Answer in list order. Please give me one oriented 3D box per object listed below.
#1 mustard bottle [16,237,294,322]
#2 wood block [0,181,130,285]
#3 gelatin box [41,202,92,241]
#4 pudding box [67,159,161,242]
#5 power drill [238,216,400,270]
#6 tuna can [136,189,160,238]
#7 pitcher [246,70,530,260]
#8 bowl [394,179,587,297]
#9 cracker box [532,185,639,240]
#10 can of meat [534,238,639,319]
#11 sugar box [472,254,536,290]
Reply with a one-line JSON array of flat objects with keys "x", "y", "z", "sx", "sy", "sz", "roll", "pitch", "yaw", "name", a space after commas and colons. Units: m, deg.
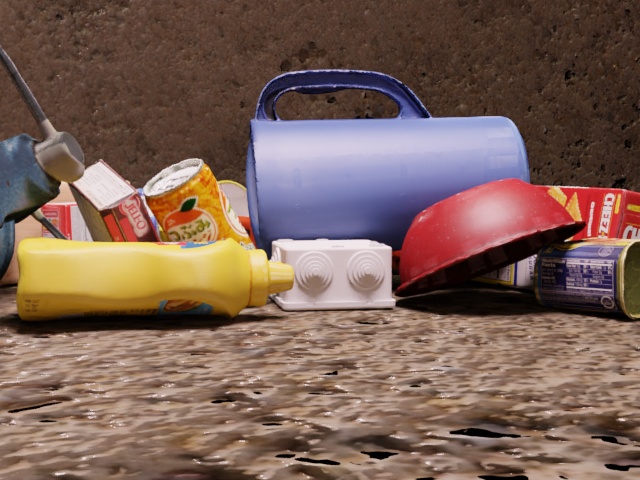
[{"x": -0.113, "y": 0.028, "z": 0.752, "sx": 0.191, "sy": 0.058, "sz": 0.096, "roll": 0, "pitch": -9, "yaw": -12, "name": "mustard bottle"}, {"x": -0.279, "y": -0.010, "z": 1.010, "sx": 0.090, "sy": 0.091, "sz": 0.205, "roll": 2, "pitch": 5, "yaw": 31, "name": "wood block"}, {"x": -0.219, "y": 0.002, "z": 0.980, "sx": 0.030, "sy": 0.073, "sz": 0.089, "roll": 1, "pitch": 5, "yaw": 21, "name": "gelatin box"}, {"x": -0.157, "y": -0.007, "z": 0.847, "sx": 0.039, "sy": 0.090, "sz": 0.114, "roll": -28, "pitch": 27, "yaw": -18, "name": "pudding box"}, {"x": -0.007, "y": 0.001, "z": 1.110, "sx": 0.187, "sy": 0.057, "sz": 0.185, "roll": -2, "pitch": 4, "yaw": -26, "name": "power drill"}, {"x": -0.170, "y": -0.007, "z": 1.015, "sx": 0.033, "sy": 0.086, "sz": 0.086, "roll": -2, "pitch": 5, "yaw": -11, "name": "tuna can"}, {"x": 0.055, "y": -0.059, "z": 0.949, "sx": 0.242, "sy": 0.149, "sz": 0.145, "roll": -5, "pitch": 48, "yaw": -5, "name": "pitcher"}, {"x": 0.127, "y": -0.006, "z": 0.856, "sx": 0.162, "sy": 0.055, "sz": 0.162, "roll": -19, "pitch": -10, "yaw": -4, "name": "bowl"}, {"x": 0.319, "y": -0.008, "z": 1.085, "sx": 0.164, "sy": 0.072, "sz": 0.214, "roll": 9, "pitch": 2, "yaw": -14, "name": "cracker box"}, {"x": 0.228, "y": 0.027, "z": 0.826, "sx": 0.101, "sy": 0.057, "sz": 0.084, "roll": -4, "pitch": 4, "yaw": -40, "name": "can of meat"}, {"x": 0.183, "y": 0.018, "z": 1.001, "sx": 0.093, "sy": 0.048, "sz": 0.177, "roll": -2, "pitch": 4, "yaw": -36, "name": "sugar box"}]
